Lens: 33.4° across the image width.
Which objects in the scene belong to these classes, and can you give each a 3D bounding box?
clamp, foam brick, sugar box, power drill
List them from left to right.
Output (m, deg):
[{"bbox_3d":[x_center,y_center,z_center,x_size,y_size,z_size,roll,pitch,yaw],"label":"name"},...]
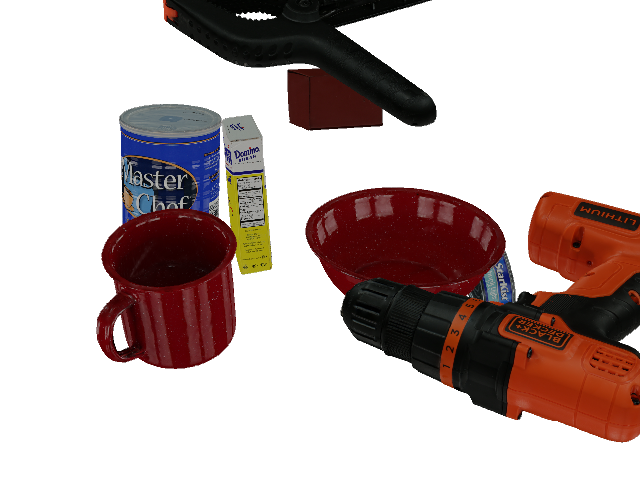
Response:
[{"bbox_3d":[-0.092,-0.057,1.318,0.048,0.176,0.093,-10,25,-8],"label":"sugar box"},{"bbox_3d":[-0.008,-0.145,0.740,0.210,0.164,0.036,4,-43,0],"label":"clamp"},{"bbox_3d":[0.014,-0.133,1.000,0.078,0.051,0.053,-6,17,-22],"label":"foam brick"},{"bbox_3d":[0.129,0.035,0.646,0.185,0.057,0.187,20,36,26],"label":"power drill"}]

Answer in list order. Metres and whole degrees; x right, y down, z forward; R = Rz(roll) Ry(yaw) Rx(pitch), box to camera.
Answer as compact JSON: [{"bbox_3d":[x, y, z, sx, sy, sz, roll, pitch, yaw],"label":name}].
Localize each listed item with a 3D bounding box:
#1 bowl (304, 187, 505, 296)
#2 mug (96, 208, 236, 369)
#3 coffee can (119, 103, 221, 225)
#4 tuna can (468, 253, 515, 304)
[{"bbox_3d":[0.067,0.016,0.874,0.162,0.055,0.162,2,30,-1],"label":"bowl"},{"bbox_3d":[-0.110,0.043,0.752,0.093,0.081,0.117,22,44,28],"label":"mug"},{"bbox_3d":[-0.154,-0.060,1.102,0.103,0.140,0.103,3,22,-1],"label":"coffee can"},{"bbox_3d":[0.169,0.033,1.095,0.033,0.086,0.086,-14,1,-4],"label":"tuna can"}]
